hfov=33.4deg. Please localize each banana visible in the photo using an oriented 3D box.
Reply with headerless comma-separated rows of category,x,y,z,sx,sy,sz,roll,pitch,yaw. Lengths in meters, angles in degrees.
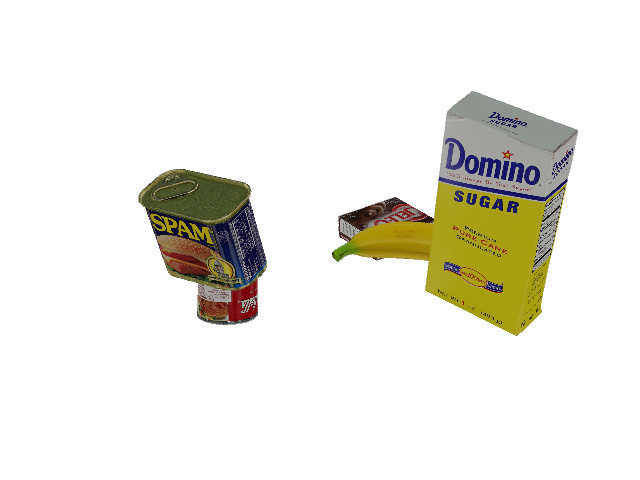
banana,0.115,0.013,1.042,0.198,0.037,0.069,6,45,14

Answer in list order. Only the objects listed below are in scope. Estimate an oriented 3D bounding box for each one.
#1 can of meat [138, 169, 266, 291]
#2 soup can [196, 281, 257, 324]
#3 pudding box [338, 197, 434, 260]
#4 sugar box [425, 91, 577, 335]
can of meat,-0.102,-0.008,0.941,0.102,0.084,0.057,14,44,32
soup can,-0.102,0.033,1.169,0.068,0.102,0.068,1,17,0
pudding box,0.096,-0.018,1.539,0.113,0.039,0.090,-21,35,-31
sugar box,0.136,-0.019,0.832,0.093,0.176,0.048,26,45,29
